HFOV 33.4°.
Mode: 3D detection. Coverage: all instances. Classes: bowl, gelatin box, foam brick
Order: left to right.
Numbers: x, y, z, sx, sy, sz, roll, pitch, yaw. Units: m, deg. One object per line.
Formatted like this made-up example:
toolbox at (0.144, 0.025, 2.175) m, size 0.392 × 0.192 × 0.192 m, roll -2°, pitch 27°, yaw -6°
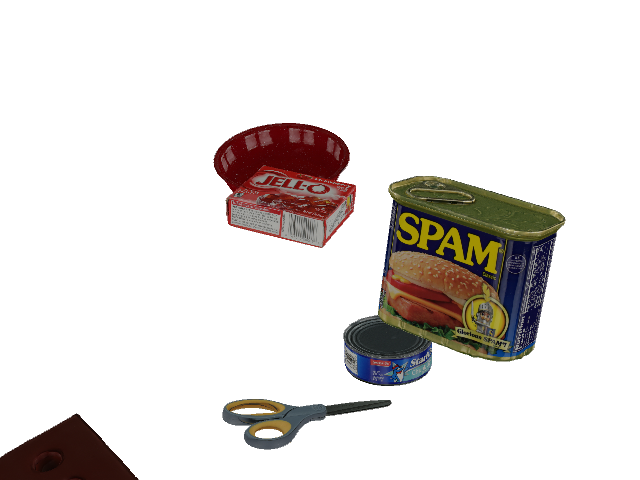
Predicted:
foam brick at (-0.111, 0.131, 0.494) m, size 0.052 × 0.051 × 0.078 m, roll -29°, pitch 43°, yaw -29°
bowl at (-0.045, -0.078, 1.276) m, size 0.162 × 0.055 × 0.162 m, roll -2°, pitch 35°, yaw 1°
gelatin box at (-0.024, -0.031, 0.895) m, size 0.089 × 0.030 × 0.073 m, roll 14°, pitch 30°, yaw 18°

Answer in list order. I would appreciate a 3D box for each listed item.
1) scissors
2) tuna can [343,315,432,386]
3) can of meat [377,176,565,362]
scissors at (-0.008, 0.202, 1.190) m, size 0.201 × 0.016 × 0.096 m, roll 3°, pitch 23°, yaw -11°
tuna can at (0.065, 0.105, 1.026) m, size 0.086 × 0.034 × 0.086 m, roll -1°, pitch 23°, yaw 0°
can of meat at (0.085, 0.016, 0.633) m, size 0.102 × 0.084 × 0.057 m, roll 20°, pitch 24°, yaw 33°
